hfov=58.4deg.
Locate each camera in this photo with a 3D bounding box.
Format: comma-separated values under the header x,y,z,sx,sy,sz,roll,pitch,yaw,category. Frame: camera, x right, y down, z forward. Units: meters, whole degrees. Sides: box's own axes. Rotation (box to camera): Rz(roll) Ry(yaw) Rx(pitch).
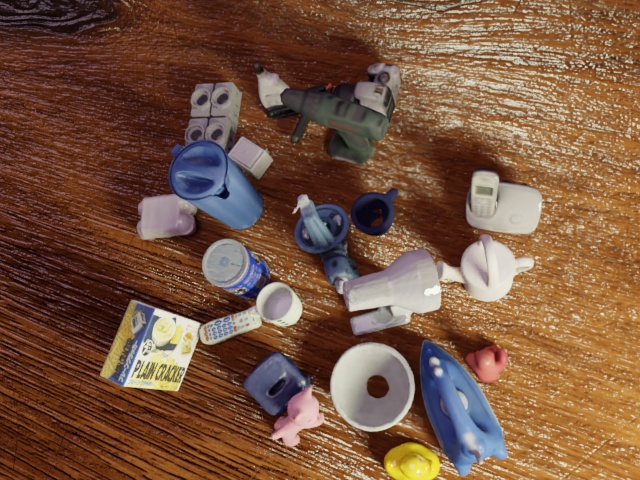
x,y,z,sx,sy,sz,roll,pitch,yaw,category
0.103,-0.339,1.313,0.136,0.101,0.143,13,77,18,camera

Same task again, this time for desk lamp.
x,y,z,sx,sy,sz,roll,pitch,yaw,category
0.133,0.107,1.108,0.203,0.214,0.118,-18,70,9,desk lamp

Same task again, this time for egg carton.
x,y,z,sx,sy,sz,roll,pitch,yaw,category
-0.365,-0.055,1.369,0.150,0.069,0.107,-7,72,13,egg carton

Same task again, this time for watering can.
x,y,z,sx,sy,sz,roll,pitch,yaw,category
0.311,0.054,1.087,0.173,0.194,0.101,-29,68,5,watering can

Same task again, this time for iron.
x,y,z,sx,sy,sz,roll,pitch,yaw,category
0.244,0.296,1.059,0.118,0.142,0.258,-27,69,6,iron

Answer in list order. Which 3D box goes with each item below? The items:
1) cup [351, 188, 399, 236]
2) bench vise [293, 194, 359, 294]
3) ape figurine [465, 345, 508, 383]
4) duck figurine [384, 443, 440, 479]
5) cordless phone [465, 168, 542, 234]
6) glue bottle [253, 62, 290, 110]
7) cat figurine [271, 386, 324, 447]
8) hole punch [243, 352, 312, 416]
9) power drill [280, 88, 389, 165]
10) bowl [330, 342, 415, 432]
x,y,z,sx,sy,sz,roll,pitch,yaw,category
0.127,-0.055,1.223,0.118,0.095,0.091,-46,68,-2,cup
0.020,-0.003,1.168,0.121,0.220,0.207,-39,68,1,bench vise
0.315,0.230,1.087,0.077,0.092,0.076,8,76,17,ape figurine
0.168,0.422,1.071,0.104,0.086,0.077,-1,73,15,duck figurine
0.359,-0.083,1.120,0.147,0.185,0.094,6,75,17,cordless phone
-0.118,-0.362,1.340,0.078,0.173,0.037,-7,72,13,glue bottle
-0.046,0.351,1.133,0.128,0.118,0.067,-42,68,0,cat figurine
-0.086,0.295,1.176,0.109,0.091,0.101,-45,68,-1,hole punch
0.042,-0.246,1.243,0.229,0.209,0.076,16,78,19,power drill
0.108,0.291,1.134,0.167,0.075,0.167,-4,73,14,bowl
